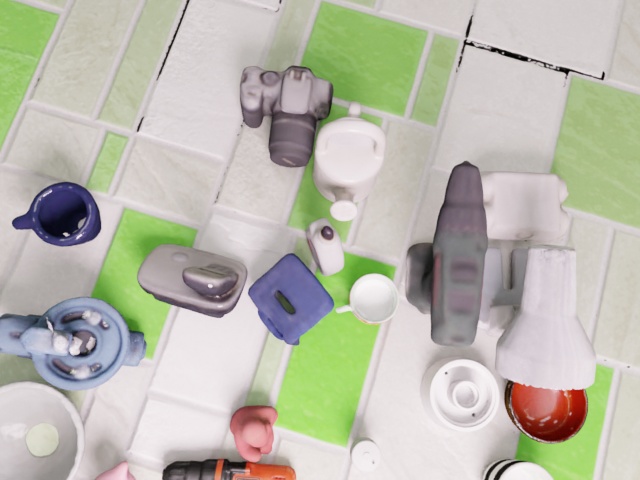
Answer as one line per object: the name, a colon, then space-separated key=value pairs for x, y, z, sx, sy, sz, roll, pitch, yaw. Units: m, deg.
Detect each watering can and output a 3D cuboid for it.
watering can: x=0.043 y=-0.115 z=0.813 sx=0.101 sy=0.194 sz=0.173 roll=-15 pitch=79 yaw=-5

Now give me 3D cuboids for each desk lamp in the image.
desk lamp: x=0.281 y=0.093 z=0.770 sx=0.118 sy=0.213 sz=0.203 roll=1 pitch=79 yaw=-1

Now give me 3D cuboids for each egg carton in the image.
egg carton: x=0.302 y=-0.051 z=0.873 sx=0.150 sy=0.069 sz=0.107 roll=1 pitch=79 yaw=-2

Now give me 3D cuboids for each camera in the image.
camera: x=-0.056 y=-0.188 z=0.871 sx=0.143 sy=0.101 sz=0.137 roll=6 pitch=79 yaw=-1

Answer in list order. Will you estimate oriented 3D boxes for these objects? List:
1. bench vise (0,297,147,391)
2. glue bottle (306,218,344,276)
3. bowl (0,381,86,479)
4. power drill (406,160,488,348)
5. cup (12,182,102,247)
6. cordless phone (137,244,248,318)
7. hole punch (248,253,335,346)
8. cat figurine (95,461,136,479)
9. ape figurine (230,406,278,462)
bench vise: x=-0.350 y=0.139 z=0.735 sx=0.207 sy=0.220 sz=0.121 roll=-10 pitch=79 yaw=-4
glue bottle: x=0.007 y=0.003 z=0.799 sx=0.037 sy=0.173 sz=0.078 roll=-26 pitch=80 yaw=-6
bowl: x=-0.393 y=0.276 z=0.780 sx=0.167 sy=0.075 sz=0.167 roll=0 pitch=79 yaw=-2
power drill: x=0.172 y=0.030 z=0.781 sx=0.075 sy=0.208 sz=0.230 roll=3 pitch=79 yaw=-1
cup: x=-0.369 y=-0.026 z=0.830 sx=0.118 sy=0.095 sz=0.091 roll=-13 pitch=79 yaw=-4
cordless phone: x=-0.180 y=0.046 z=0.777 sx=0.147 sy=0.185 sz=0.094 roll=12 pitch=78 yaw=1
hole punch: x=-0.042 y=0.088 z=0.822 sx=0.101 sy=0.091 sz=0.108 roll=-39 pitch=82 yaw=-9
cat figurine: x=-0.283 y=0.346 z=0.748 sx=0.128 sy=0.118 sz=0.067 roll=-40 pitch=82 yaw=-9
ape figurine: x=-0.089 y=0.262 z=0.785 sx=0.076 sy=0.092 sz=0.078 roll=42 pitch=80 yaw=6
